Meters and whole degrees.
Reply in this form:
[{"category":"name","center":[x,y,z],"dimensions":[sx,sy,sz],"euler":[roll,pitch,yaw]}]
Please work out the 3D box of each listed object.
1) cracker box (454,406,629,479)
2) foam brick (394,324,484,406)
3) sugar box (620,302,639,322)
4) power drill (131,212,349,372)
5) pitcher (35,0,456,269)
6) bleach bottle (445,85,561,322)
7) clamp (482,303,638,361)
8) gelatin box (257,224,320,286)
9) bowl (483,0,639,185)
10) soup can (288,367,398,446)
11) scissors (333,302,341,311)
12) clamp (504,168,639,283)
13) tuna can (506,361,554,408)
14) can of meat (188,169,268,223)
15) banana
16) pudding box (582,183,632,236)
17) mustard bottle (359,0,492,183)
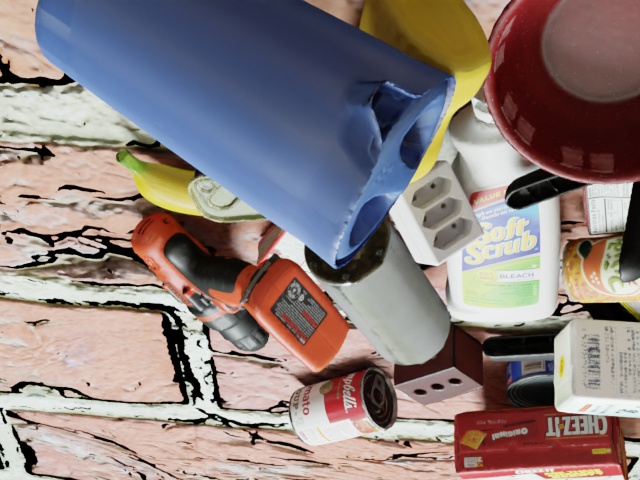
[{"category":"cracker box","center":[0.246,0.232,1.163],"dimensions":[0.164,0.072,0.213],"euler":[-7,158,17]},{"category":"foam brick","center":[0.120,0.128,1.087],"dimensions":[0.078,0.051,0.053],"euler":[-25,135,36]},{"category":"sugar box","center":[0.335,0.015,0.901],"dimensions":[0.176,0.048,0.093],"euler":[-24,136,32]},{"category":"power drill","center":[-0.063,0.057,0.933],"dimensions":[0.188,0.057,0.184],"euler":[13,153,48]},{"category":"pitcher","center":[-0.050,-0.094,0.663],"dimensions":[0.243,0.144,0.149],"euler":[33,119,11]},{"category":"bleach bottle","center":[0.139,-0.029,0.851],"dimensions":[0.103,0.068,0.251],"euler":[0,142,15]},{"category":"clamp","center":[0.282,0.090,1.023],"dimensions":[0.210,0.036,0.165],"euler":[14,143,-9]},{"category":"gelatin box","center":[-0.006,0.001,0.941],"dimensions":[0.073,0.030,0.089],"euler":[17,142,-18]},{"category":"bowl","center":[0.188,-0.118,0.695],"dimensions":[0.162,0.055,0.162],"euler":[6,124,9]},{"category":"soup can","center":[0.025,0.183,1.166],"dimensions":[0.102,0.068,0.068],"euler":[-20,138,33]},{"category":"scissors","center":[-0.011,0.076,1.062],"dimensions":[0.201,0.016,0.096],"euler":[6,147,-1]},{"category":"clamp","center":[0.226,-0.049,0.738],"dimensions":[0.171,0.120,0.039],"euler":[-40,146,0]},{"category":"tuna can","center":[0.237,0.147,1.114],"dimensions":[0.086,0.033,0.086],"euler":[4,145,2]},{"category":"can of meat","center":[-0.042,-0.065,0.803],"dimensions":[0.102,0.084,0.057],"euler":[-4,145,13]},{"category":"banana","center":[-0.065,-0.041,0.873],"dimensions":[0.198,0.037,0.069],"euler":[3,163,-1]},{"category":"pudding box","center":[0.261,-0.046,0.830],"dimensions":[0.114,0.039,0.090],"euler":[-3,146,16]},{"category":"mustard bottle","center":[0.049,-0.092,0.746],"dimensions":[0.058,0.096,0.192],"euler":[-25,158,-28]}]
